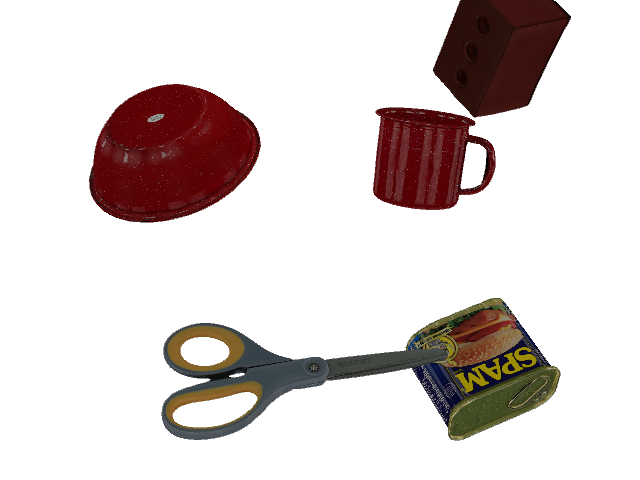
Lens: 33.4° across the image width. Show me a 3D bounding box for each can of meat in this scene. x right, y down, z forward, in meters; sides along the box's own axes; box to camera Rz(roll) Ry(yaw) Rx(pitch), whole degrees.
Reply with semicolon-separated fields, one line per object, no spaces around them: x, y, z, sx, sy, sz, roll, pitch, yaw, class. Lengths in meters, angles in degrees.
0.131;0.104;0.883;0.102;0.084;0.057;-20;-38;-15;can of meat

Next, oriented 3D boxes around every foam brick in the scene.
0.118;-0.129;0.707;0.051;0.053;0.078;-18;-35;-30;foam brick

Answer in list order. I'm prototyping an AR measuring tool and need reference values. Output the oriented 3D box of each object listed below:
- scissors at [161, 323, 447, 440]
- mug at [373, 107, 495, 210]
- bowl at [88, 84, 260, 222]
-0.020;0.079;0.741;0.201;0.096;0.016;-19;-35;-21;scissors
0.105;-0.075;0.995;0.117;0.081;0.093;10;15;13;mug
-0.138;-0.090;0.948;0.162;0.055;0.162;-9;43;9;bowl
